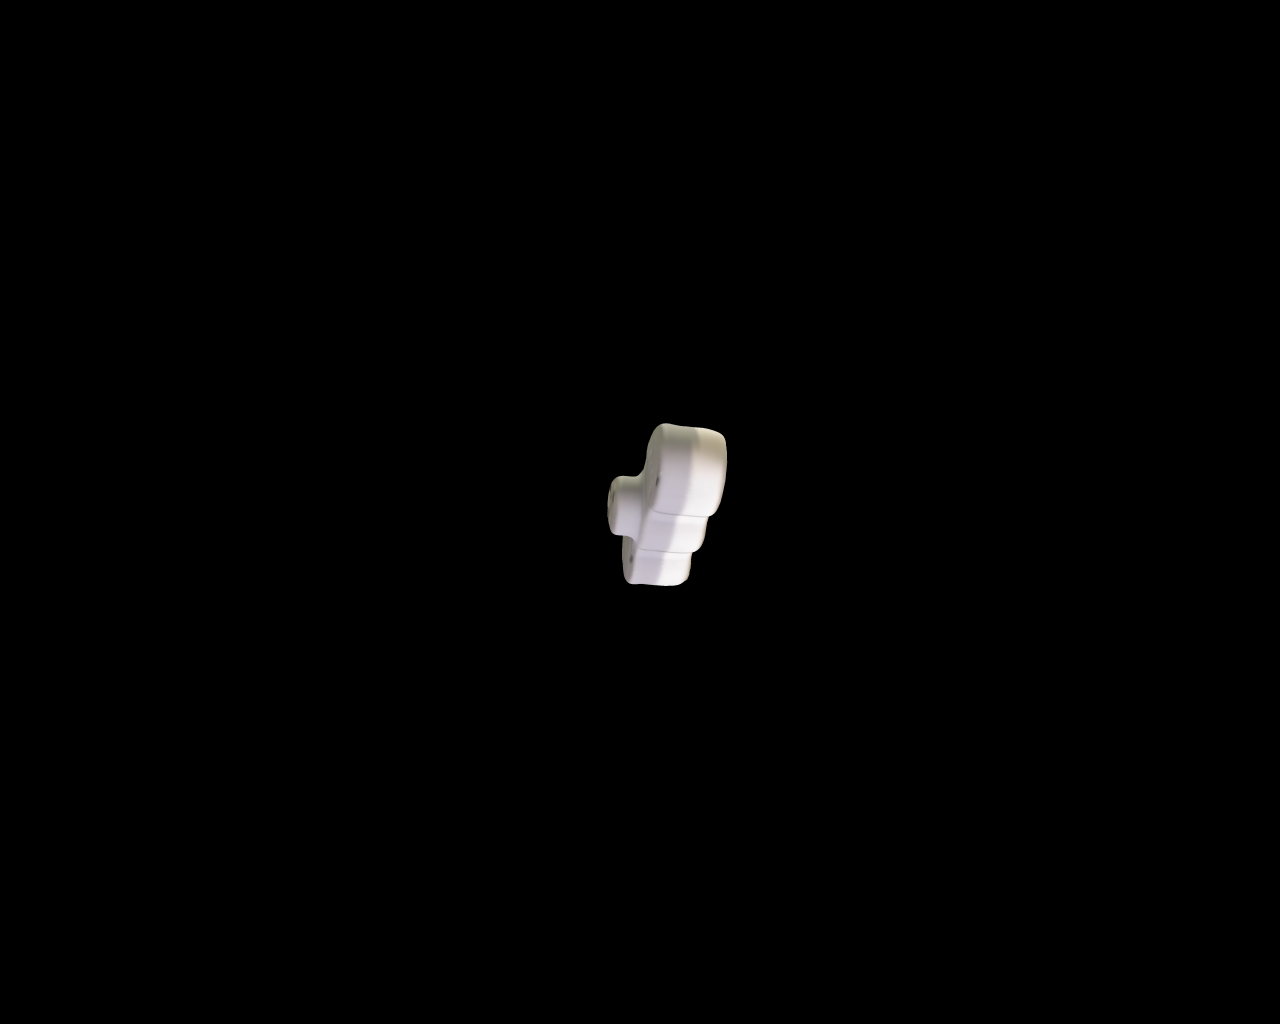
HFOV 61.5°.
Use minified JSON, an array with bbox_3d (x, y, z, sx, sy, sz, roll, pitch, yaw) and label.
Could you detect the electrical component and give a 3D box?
[{"bbox_3d":[0.001,-0.003,0.650,0.074,0.052,0.138,6,-32,-9],"label":"electrical component"}]
